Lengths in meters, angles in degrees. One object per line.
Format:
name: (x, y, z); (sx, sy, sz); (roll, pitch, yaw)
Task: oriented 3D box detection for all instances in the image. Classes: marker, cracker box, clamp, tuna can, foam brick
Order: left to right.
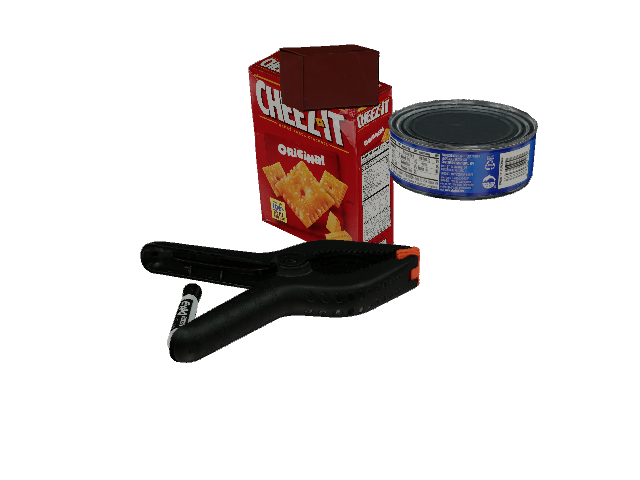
marker: (-0.126, 0.070, 1.000); (0.020, 0.020, 0.121); (0, 21, 0)
clamp: (-0.030, 0.027, 0.792); (0.209, 0.036, 0.165); (-10, 26, -20)
cracker box: (0.001, -0.095, 1.232); (0.164, 0.214, 0.072); (26, 45, 34)
foam brick: (0.008, -0.147, 0.961); (0.078, 0.051, 0.053); (-7, 19, -23)
tuna can: (0.082, -0.054, 0.623); (0.086, 0.034, 0.086); (-1, 25, 0)
